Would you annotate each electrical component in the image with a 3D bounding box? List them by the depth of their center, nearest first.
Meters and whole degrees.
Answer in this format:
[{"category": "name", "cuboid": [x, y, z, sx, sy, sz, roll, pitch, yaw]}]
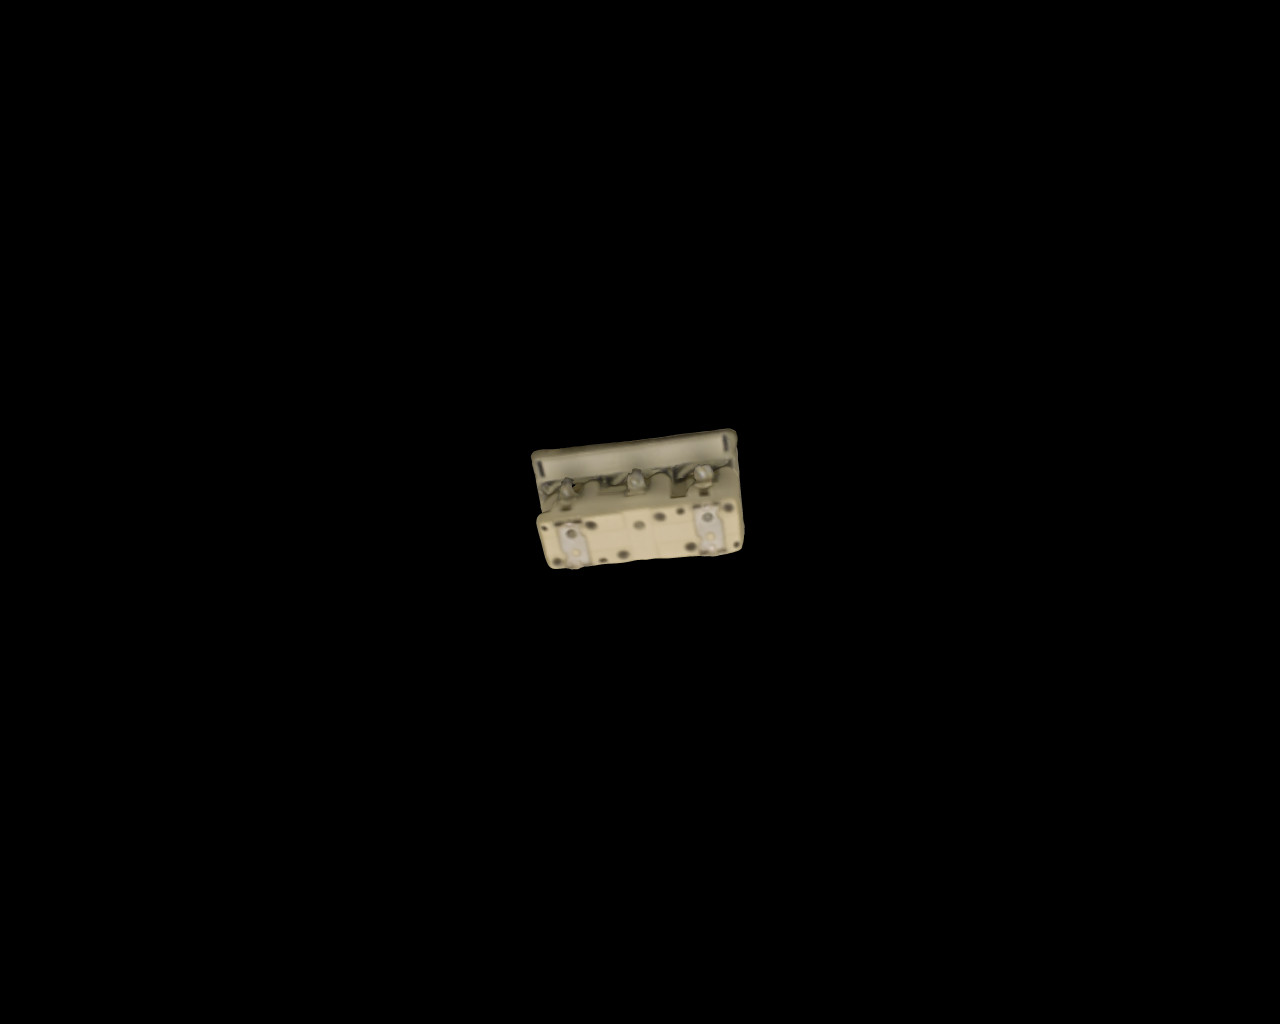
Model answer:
[{"category": "electrical component", "cuboid": [0.001, -0.003, 0.650, 0.121, 0.078, 0.063, -5, 37, 4]}]
